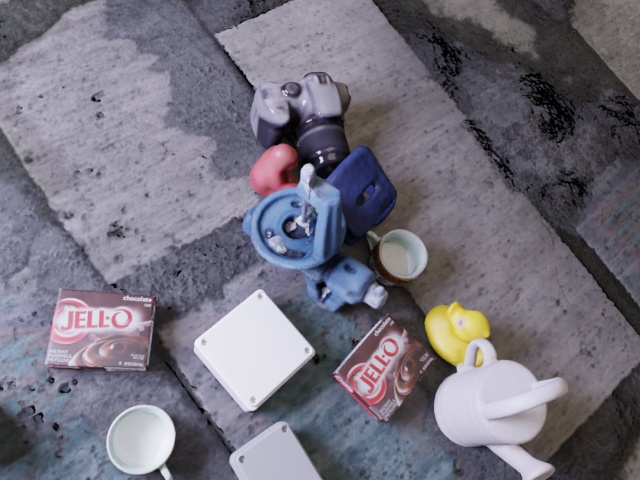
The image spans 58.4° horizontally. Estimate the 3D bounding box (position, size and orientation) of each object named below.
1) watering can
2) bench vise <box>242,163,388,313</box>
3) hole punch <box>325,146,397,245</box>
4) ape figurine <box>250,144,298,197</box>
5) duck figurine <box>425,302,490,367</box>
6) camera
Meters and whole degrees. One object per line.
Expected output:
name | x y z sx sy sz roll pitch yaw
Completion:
watering can | 0.233 0.208 0.708 0.101 0.194 0.173 -34 82 -25
bench vise | 0.011 -0.008 0.708 0.207 0.219 0.121 24 65 -7
hole punch | 0.056 -0.064 0.815 0.101 0.091 0.109 42 64 2
ape figurine | -0.056 -0.100 0.794 0.076 0.092 0.078 1 69 -16
duck figurine | 0.203 0.128 0.789 0.078 0.086 0.104 -38 84 -25
camera | -0.014 -0.163 0.827 0.143 0.100 0.137 -10 73 -20
